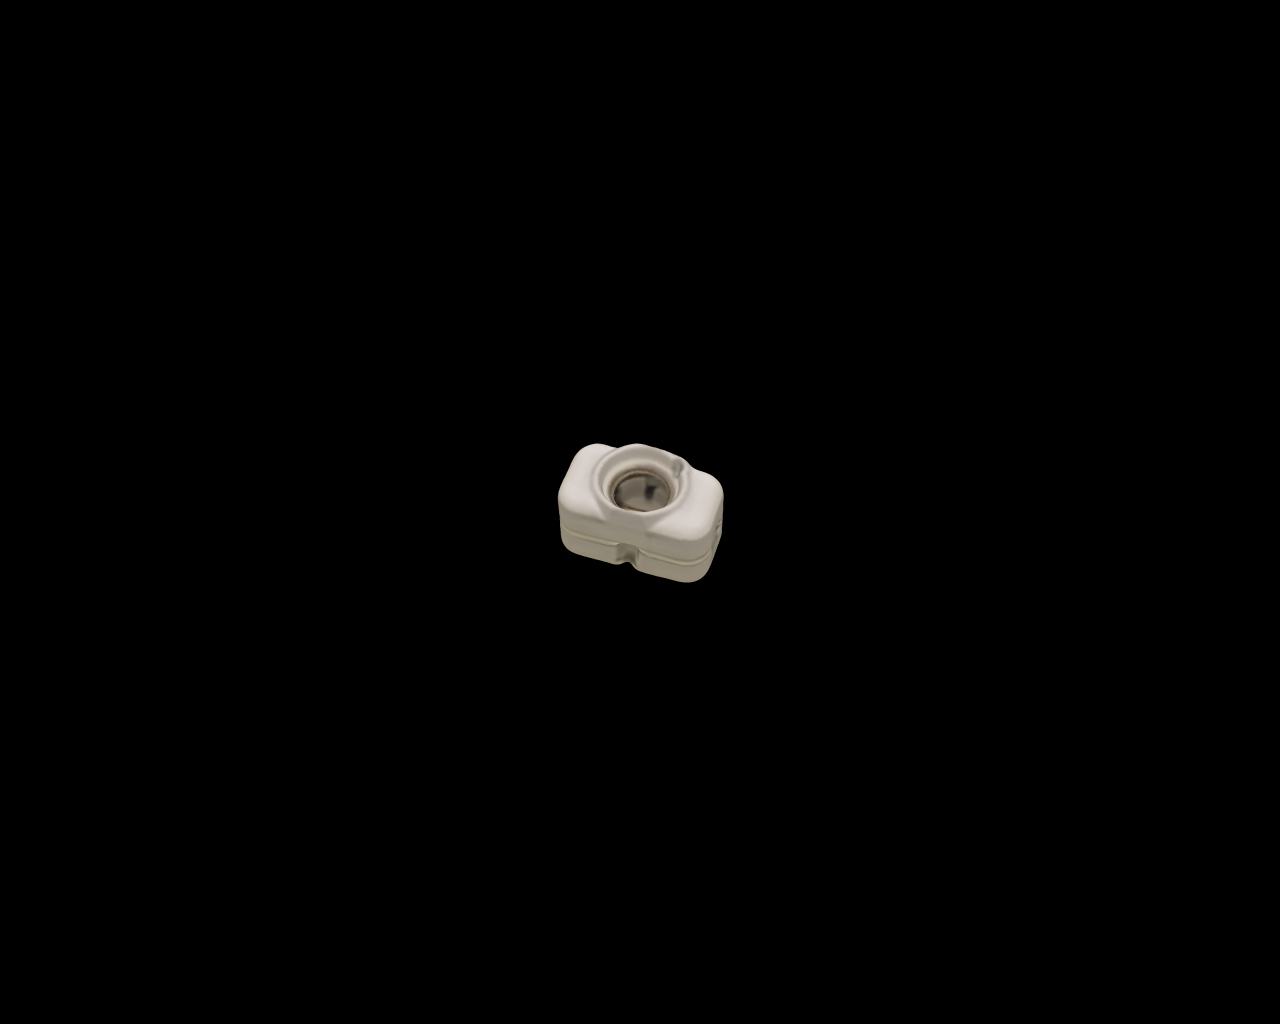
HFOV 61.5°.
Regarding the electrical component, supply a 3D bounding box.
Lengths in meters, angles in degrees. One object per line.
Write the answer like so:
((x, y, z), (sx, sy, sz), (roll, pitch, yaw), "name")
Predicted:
((0.001, -0.003, 0.650), (0.095, 0.054, 0.059), (15, -35, 11), "electrical component")
